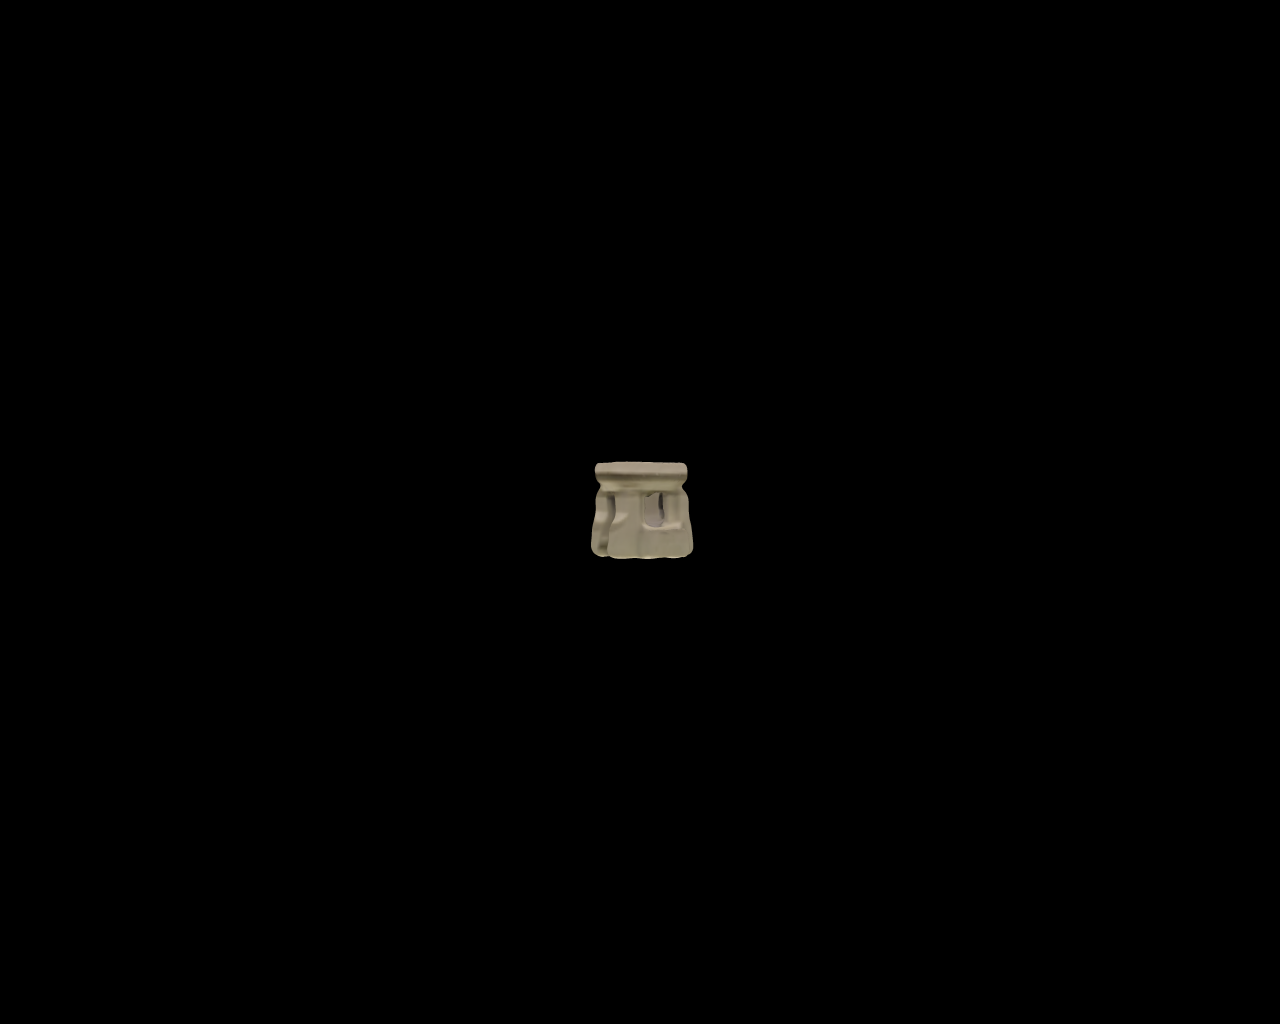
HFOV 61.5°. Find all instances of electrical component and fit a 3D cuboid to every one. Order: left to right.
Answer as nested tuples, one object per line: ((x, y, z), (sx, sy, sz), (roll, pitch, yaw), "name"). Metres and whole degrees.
((0.001, -0.003, 0.650), (0.058, 0.057, 0.078), (-1, 3, -28), "electrical component")
